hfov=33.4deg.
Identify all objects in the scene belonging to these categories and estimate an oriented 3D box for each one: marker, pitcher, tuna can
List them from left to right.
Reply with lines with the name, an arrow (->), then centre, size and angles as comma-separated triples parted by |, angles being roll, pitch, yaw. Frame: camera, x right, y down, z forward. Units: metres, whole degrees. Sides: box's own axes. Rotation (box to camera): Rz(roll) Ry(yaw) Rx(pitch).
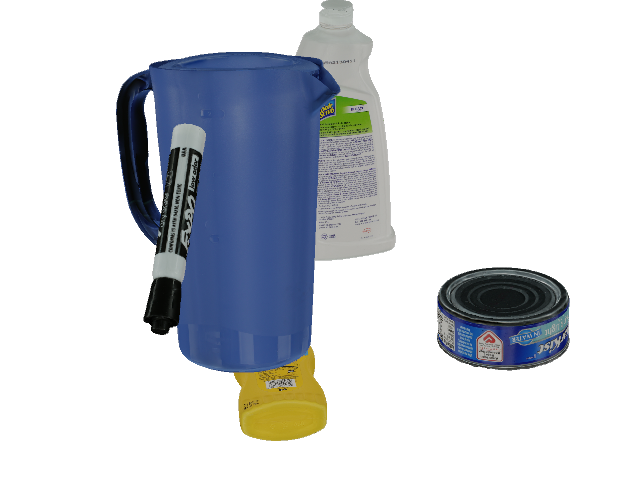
marker -> -0.079, -0.007, 0.582 | 0.020, 0.121, 0.020 | 4, -24, 2
pitcher -> -0.073, -0.026, 0.844 | 0.144, 0.243, 0.149 | -7, 16, -23
tuna can -> 0.119, 0.049, 0.694 | 0.086, 0.034, 0.086 | -3, 23, 1

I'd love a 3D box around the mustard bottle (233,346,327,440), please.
mustard bottle -> -0.053, 0.150, 1.232 | 0.096, 0.058, 0.191 | -5, 30, -7

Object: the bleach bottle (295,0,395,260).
bleach bottle -> 0.023, -0.106, 1.029 | 0.102, 0.251, 0.068 | -9, 30, -15
